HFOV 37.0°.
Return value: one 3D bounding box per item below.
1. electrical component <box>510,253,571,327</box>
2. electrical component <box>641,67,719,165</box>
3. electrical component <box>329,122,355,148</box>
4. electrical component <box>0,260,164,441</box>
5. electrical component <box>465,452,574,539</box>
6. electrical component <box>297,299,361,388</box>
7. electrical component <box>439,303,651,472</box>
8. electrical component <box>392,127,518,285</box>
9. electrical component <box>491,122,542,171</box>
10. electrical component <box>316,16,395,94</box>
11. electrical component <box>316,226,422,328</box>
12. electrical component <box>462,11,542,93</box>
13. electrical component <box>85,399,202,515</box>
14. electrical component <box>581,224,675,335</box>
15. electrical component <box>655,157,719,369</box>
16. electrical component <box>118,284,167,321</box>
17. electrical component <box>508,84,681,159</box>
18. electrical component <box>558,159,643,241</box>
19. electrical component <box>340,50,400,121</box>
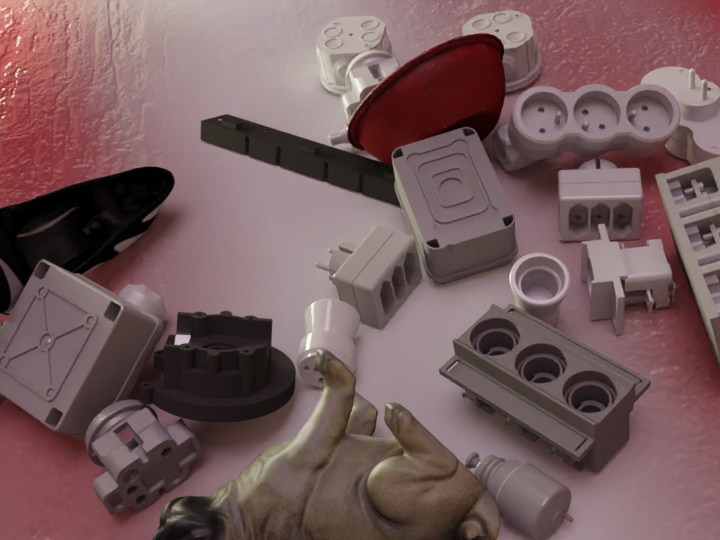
[{"bbox_3d":[0.134,0.021,0.810,0.044,0.065,0.044,-3,62,5],"label":"electrical component"},{"bbox_3d":[0.290,-0.138,0.926,0.052,0.073,0.138,-21,44,-7],"label":"electrical component"},{"bbox_3d":[0.001,-0.131,1.021,0.061,0.035,0.035,-15,44,-2],"label":"electrical component"},{"bbox_3d":[-0.226,0.063,0.838,0.109,0.056,0.108,24,84,33],"label":"electrical component"},{"bbox_3d":[0.103,0.145,0.710,0.040,0.040,0.078,-40,49,-24],"label":"electrical component"},{"bbox_3d":[-0.024,0.057,0.830,0.045,0.045,0.055,-3,45,11],"label":"electrical component"},{"bbox_3d":[0.128,0.083,0.750,0.079,0.063,0.121,-40,49,-25],"label":"electrical component"},{"bbox_3d":[0.078,-0.052,0.891,0.078,0.057,0.113,-17,56,-2],"label":"electrical component"},{"bbox_3d":[0.153,-0.117,0.963,0.062,0.043,0.043,-21,44,-10],"label":"electrical component"},{"bbox_3d":[-0.005,-0.220,1.103,0.080,0.051,0.080,-7,44,7],"label":"electrical component"},{"bbox_3d":[0.000,0.000,0.880,0.077,0.047,0.065,19,53,30],"label":"electrical component"},{"bbox_3d":[0.138,-0.215,1.061,0.080,0.051,0.080,-7,44,7],"label":"electrical component"},{"bbox_3d":[-0.163,0.131,0.781,0.078,0.058,0.057,-34,50,-19],"label":"electrical component"},{"bbox_3d":[0.205,0.005,0.827,0.064,0.042,0.081,-6,45,3],"label":"electrical component"},{"bbox_3d":[0.269,0.000,0.774,0.062,0.089,0.150,-18,42,13],"label":"electrical component"},{"bbox_3d":[-0.191,0.045,0.886,0.043,0.043,0.062,14,54,26],"label":"electrical component"},{"bbox_3d":[0.196,-0.121,0.921,0.138,0.073,0.052,-1,76,1],"label":"electrical component"},{"bbox_3d":[0.199,-0.066,0.899,0.066,0.047,0.076,-1,43,10],"label":"electrical component"},{"bbox_3d":[0.018,-0.178,1.050,0.078,0.058,0.057,-17,46,-3],"label":"electrical component"}]
